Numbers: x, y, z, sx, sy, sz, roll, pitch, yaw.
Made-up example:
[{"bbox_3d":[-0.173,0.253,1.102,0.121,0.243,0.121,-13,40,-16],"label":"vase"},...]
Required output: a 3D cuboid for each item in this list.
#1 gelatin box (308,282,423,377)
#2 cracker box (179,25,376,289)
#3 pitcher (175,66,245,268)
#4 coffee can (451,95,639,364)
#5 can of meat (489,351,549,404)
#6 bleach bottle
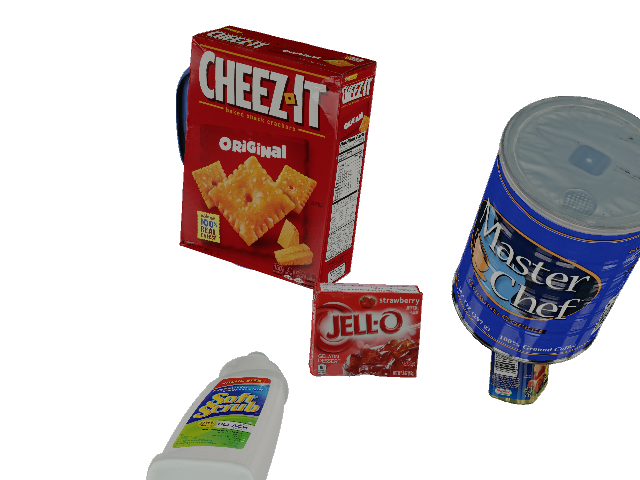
[{"bbox_3d":[0.037,0.074,0.877,0.089,0.073,0.030,2,13,-5],"label":"gelatin box"},{"bbox_3d":[-0.045,-0.077,1.001,0.164,0.214,0.072,18,27,25],"label":"cracker box"},{"bbox_3d":[-0.070,-0.093,1.210,0.144,0.243,0.149,-21,38,-40],"label":"pitcher"},{"bbox_3d":[0.145,-0.003,0.658,0.102,0.103,0.140,0,-38,-8],"label":"coffee can"},{"bbox_3d":[0.223,0.127,1.185,0.058,0.084,0.102,7,12,24],"label":"can of meat"},{"bbox_3d":[-0.090,0.177,1.043,0.102,0.068,0.250,1,21,6],"label":"bleach bottle"}]
